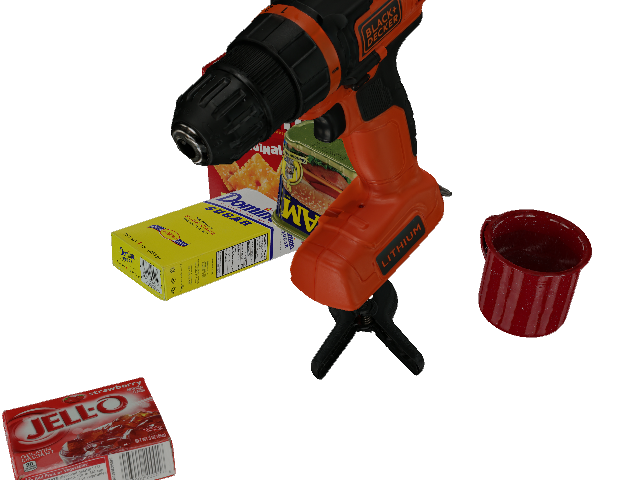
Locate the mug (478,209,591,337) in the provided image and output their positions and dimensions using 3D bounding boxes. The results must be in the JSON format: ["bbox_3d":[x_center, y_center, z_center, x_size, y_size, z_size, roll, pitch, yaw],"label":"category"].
[{"bbox_3d":[0.180,0.025,0.957,0.093,0.081,0.117,-18,44,-25],"label":"mug"}]

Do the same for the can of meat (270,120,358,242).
[{"bbox_3d":[0.012,-0.041,0.871,0.102,0.084,0.057,29,38,30],"label":"can of meat"}]

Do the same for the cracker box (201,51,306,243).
[{"bbox_3d":[-0.059,-0.111,1.321,0.164,0.214,0.072,17,37,24],"label":"cracker box"}]

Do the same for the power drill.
[{"bbox_3d":[0.007,-0.051,0.569,0.057,0.187,0.184,27,57,31],"label":"power drill"}]

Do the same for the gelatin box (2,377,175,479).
[{"bbox_3d":[-0.138,0.118,0.629,0.089,0.030,0.073,-11,26,-18],"label":"gelatin box"}]

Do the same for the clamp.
[{"bbox_3d":[0.058,0.088,1.187,0.120,0.171,0.039,7,-43,3],"label":"clamp"}]

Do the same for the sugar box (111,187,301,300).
[{"bbox_3d":[-0.113,-0.001,1.085,0.175,0.048,0.093,-24,39,-36],"label":"sugar box"}]
